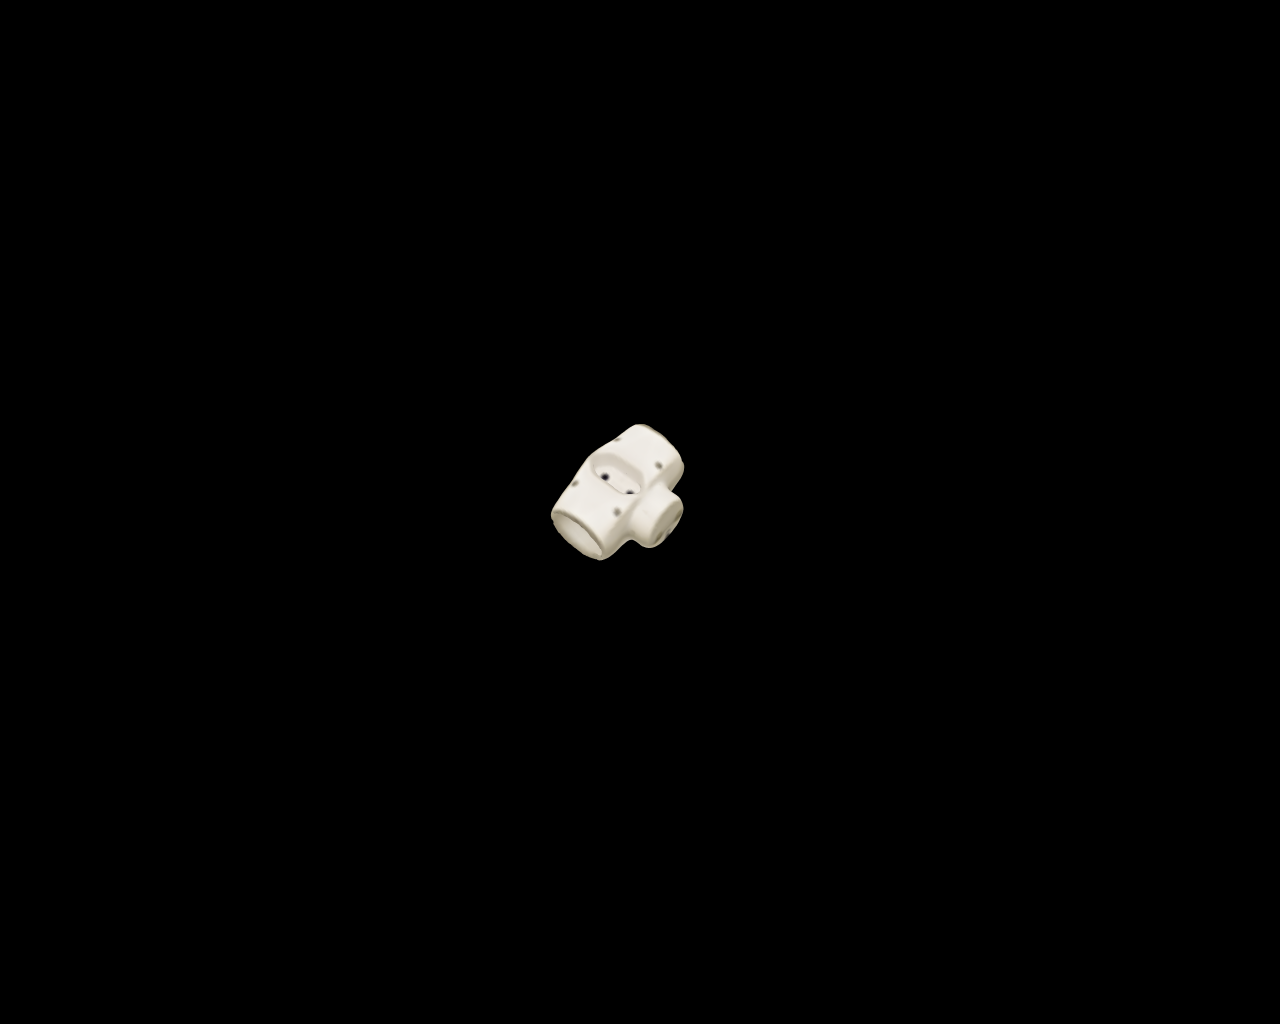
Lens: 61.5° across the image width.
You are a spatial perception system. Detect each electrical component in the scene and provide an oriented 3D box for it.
[{"bbox_3d":[0.001,-0.003,0.650,0.079,0.077,0.043,36,-24,18],"label":"electrical component"}]
